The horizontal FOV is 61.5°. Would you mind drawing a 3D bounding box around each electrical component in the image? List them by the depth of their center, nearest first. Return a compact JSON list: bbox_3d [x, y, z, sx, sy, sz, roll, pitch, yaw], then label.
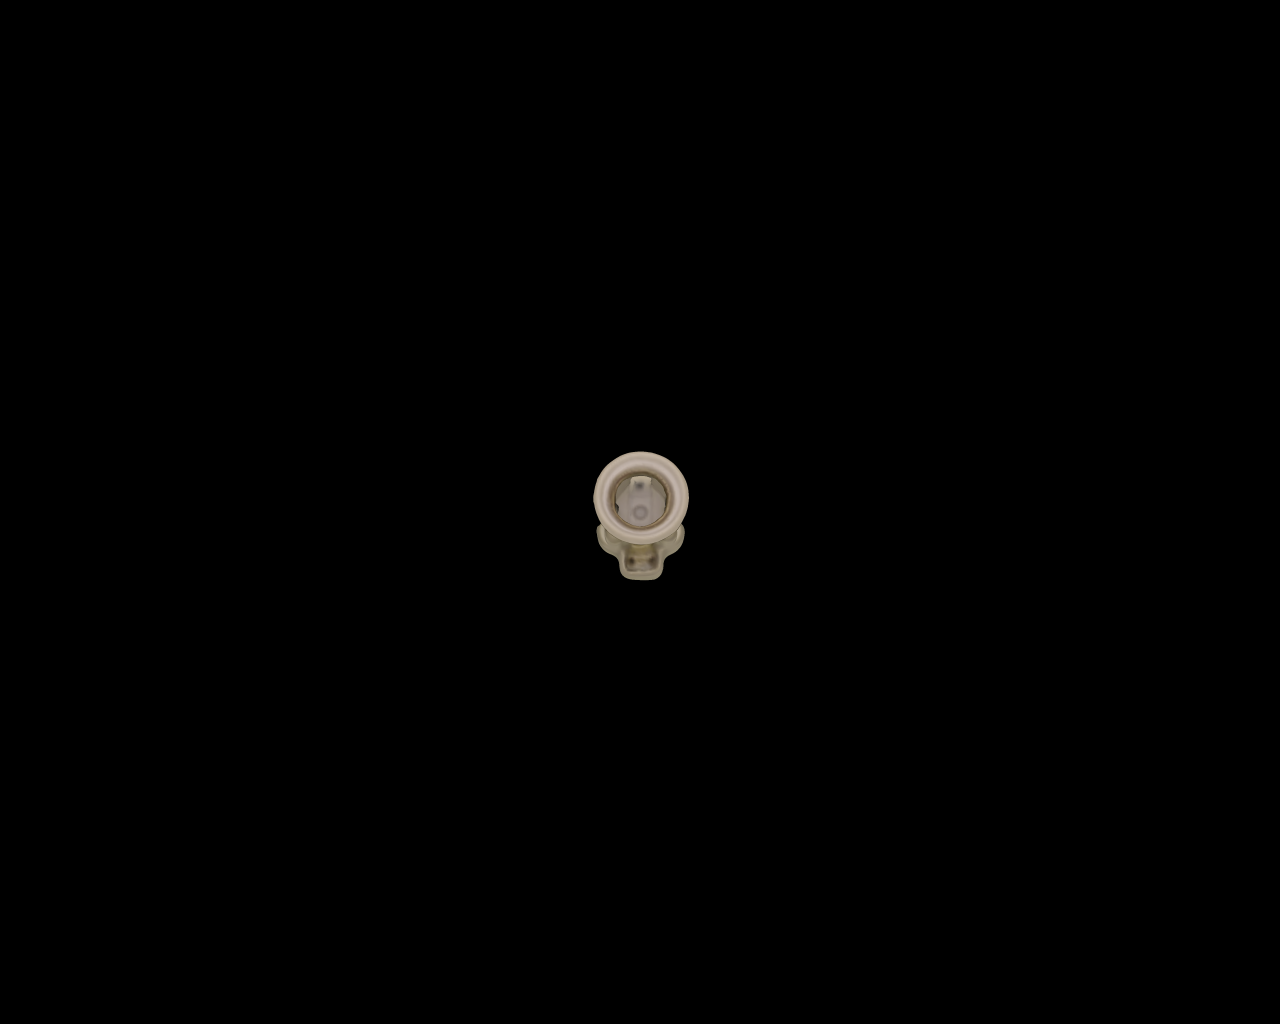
[{"bbox_3d":[0.001,-0.003,0.650,0.058,0.078,0.057,0,-15,0],"label":"electrical component"}]
